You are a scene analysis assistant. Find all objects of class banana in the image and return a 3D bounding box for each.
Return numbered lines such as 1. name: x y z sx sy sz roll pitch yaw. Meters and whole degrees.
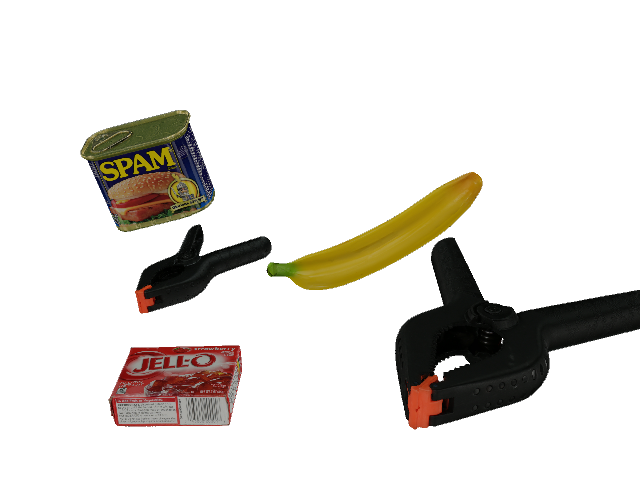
1. banana: 0.054 0.000 0.923 0.198 0.037 0.069 -26 -15 9

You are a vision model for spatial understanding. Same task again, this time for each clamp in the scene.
1. clamp: -0.137 0.031 1.208 0.120 0.039 0.171 -1 29 31
2. clamp: 0.102 0.055 0.684 0.165 0.036 0.209 19 31 35

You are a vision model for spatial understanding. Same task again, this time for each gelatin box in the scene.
1. gelatin box: -0.108 0.109 0.810 0.089 0.030 0.073 -1 24 5

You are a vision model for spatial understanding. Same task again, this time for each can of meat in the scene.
1. can of meat: -0.155 -0.062 0.978 0.102 0.084 0.057 -13 30 10
